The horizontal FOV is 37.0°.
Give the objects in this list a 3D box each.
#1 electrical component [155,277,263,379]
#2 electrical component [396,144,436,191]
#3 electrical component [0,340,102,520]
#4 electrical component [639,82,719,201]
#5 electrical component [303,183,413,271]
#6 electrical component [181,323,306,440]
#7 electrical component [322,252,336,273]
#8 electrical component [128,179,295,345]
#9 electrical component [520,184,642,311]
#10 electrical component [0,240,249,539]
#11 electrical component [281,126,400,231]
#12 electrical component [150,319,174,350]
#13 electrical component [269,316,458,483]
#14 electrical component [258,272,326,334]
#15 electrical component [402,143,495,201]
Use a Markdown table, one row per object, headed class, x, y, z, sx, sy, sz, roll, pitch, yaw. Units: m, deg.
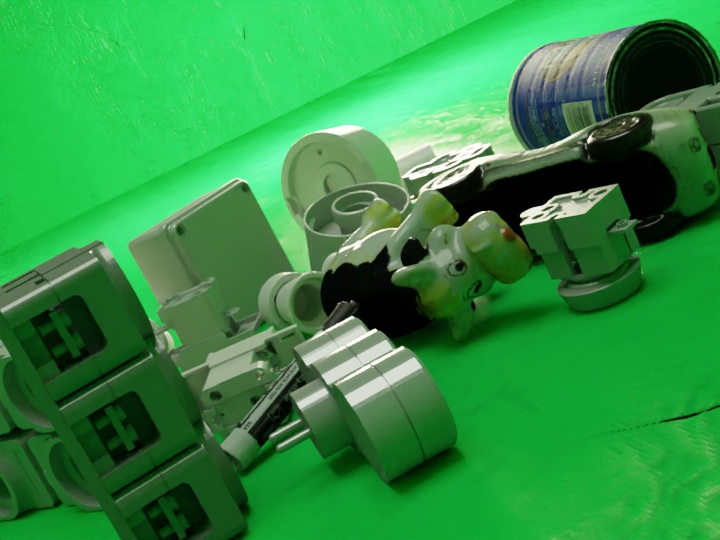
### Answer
| class | x | y | z | sx | sy | sz | roll | pitch | yaw |
| --- | --- | --- | --- | --- | --- | --- | --- | --- | --- |
| electrical component | -0.116 | 0.043 | 0.797 | 0.081 | 0.063 | 0.042 | -23 | 14 | 9 |
| electrical component | 0.040 | -0.088 | 1.056 | 0.081 | 0.043 | 0.043 | -25 | 13 | 2 |
| electrical component | -0.197 | 0.091 | 0.669 | 0.186 | 0.105 | 0.060 | -15 | 17 | 37 |
| electrical component | 0.220 | -0.080 | 0.671 | 0.054 | 0.059 | 0.095 | -36 | 17 | -37 |
| electrical component | 0.001 | -0.029 | 0.897 | 0.099 | 0.064 | 0.099 | -11 | 30 | 6 |
| electrical component | -0.067 | 0.070 | 0.652 | 0.081 | 0.042 | 0.063 | -24 | 15 | 8 |
| electrical component | 0.000 | 0.000 | 0.804 | 0.044 | 0.044 | 0.065 | -33 | 11 | -30 |
| electrical component | -0.117 | -0.003 | 0.878 | 0.056 | 0.108 | 0.109 | -18 | 15 | 37 |
| electrical component | 0.125 | -0.011 | 0.589 | 0.066 | 0.055 | 0.048 | -9 | 21 | 49 |
| electrical component | -0.118 | 0.066 | 0.527 | 0.062 | 0.150 | 0.089 | -31 | 14 | -17 |
| electrical component | -0.013 | -0.083 | 1.011 | 0.108 | 0.108 | 0.060 | -15 | 11 | 36 |
| electrical component | -0.170 | 0.061 | 0.856 | 0.044 | 0.044 | 0.065 | -26 | -5 | -2 |
| electrical component | -0.011 | 0.069 | 0.535 | 0.074 | 0.052 | 0.138 | -28 | 14 | -11 |
| electrical component | -0.045 | 0.024 | 0.783 | 0.045 | 0.045 | 0.055 | -32 | 15 | -26 |
| electrical component | 0.079 | -0.061 | 0.856 | 0.078 | 0.057 | 0.058 | -14 | 18 | 41 |
